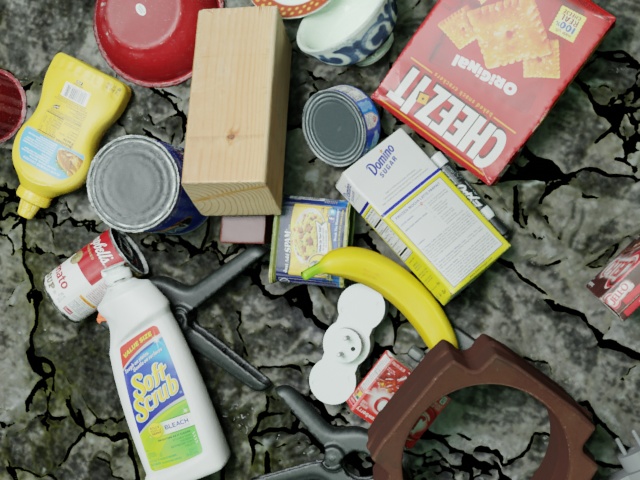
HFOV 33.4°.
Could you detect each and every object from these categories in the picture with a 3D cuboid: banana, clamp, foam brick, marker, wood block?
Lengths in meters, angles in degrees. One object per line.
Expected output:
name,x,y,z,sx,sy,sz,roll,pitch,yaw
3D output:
banana,0.076,0.061,1.137,0.197,0.037,0.069,31,80,-7
clamp,-0.150,0.098,1.216,0.210,0.036,0.164,-7,92,13
foam brick,-0.080,-0.034,1.197,0.053,0.051,0.078,3,91,10
marker,0.164,-0.046,1.165,0.020,0.020,0.121,-42,83,8
clamp,0.012,0.229,1.183,0.171,0.039,0.120,7,96,6
wood block,-0.087,-0.138,1.147,0.091,0.090,0.206,0,69,10

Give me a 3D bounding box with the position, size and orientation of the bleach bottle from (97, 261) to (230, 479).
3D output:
bleach bottle,-0.189,0.147,1.184,0.102,0.068,0.251,-20,97,9

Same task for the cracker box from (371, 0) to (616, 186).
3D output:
cracker box,0.182,-0.189,1.130,0.164,0.072,0.214,38,101,9

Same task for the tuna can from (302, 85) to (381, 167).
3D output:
tuna can,0.024,-0.126,1.166,0.086,0.033,0.086,17,119,33

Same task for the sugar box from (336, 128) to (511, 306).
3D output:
sugar box,0.109,-0.026,1.146,0.093,0.048,0.176,-38,79,-22

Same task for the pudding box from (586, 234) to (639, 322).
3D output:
pudding box,0.320,0.034,1.086,0.090,0.113,0.039,-45,86,7

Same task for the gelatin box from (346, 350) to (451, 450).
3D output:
gelatin box,0.085,0.174,1.155,0.089,0.030,0.073,37,95,-19

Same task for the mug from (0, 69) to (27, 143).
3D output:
mug,-0.408,-0.151,1.246,0.093,0.081,0.117,26,94,10

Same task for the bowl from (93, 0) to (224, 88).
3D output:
bowl,-0.193,-0.258,1.219,0.162,0.055,0.162,0,89,11

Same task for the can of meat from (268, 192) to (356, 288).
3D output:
can of meat,-0.008,0.001,1.180,0.084,0.057,0.102,6,91,9

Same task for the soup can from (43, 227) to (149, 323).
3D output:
soup can,-0.257,0.040,1.221,0.102,0.068,0.068,-35,83,8

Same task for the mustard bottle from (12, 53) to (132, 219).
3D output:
mustard bottle,-0.301,-0.112,1.237,0.096,0.058,0.192,28,94,5

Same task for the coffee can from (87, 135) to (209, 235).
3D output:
coffee can,-0.181,-0.058,1.171,0.103,0.140,0.103,0,89,11
